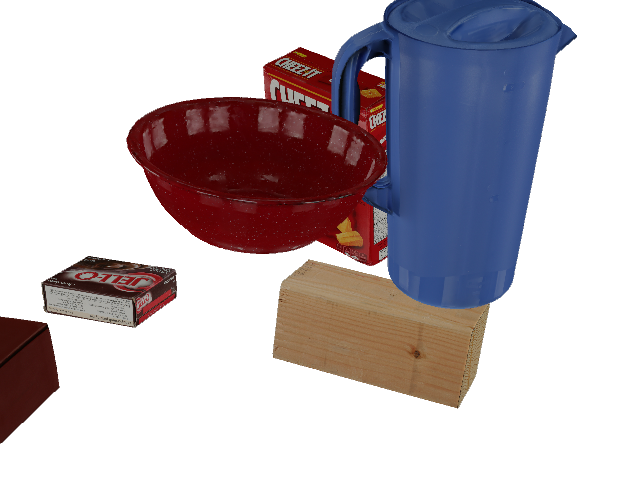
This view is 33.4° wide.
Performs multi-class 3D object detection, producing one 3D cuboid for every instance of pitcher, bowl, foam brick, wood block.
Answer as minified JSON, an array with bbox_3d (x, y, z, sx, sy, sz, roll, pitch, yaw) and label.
[{"bbox_3d":[0.101,-0.069,0.851,0.149,0.243,0.144,18,36,26],"label":"pitcher"},{"bbox_3d":[-0.041,-0.037,0.672,0.162,0.055,0.162,5,27,-3],"label":"bowl"},{"bbox_3d":[-0.219,0.092,0.706,0.053,0.051,0.078,7,29,23],"label":"foam brick"},{"bbox_3d":[0.063,0.096,1.135,0.206,0.091,0.090,14,21,17],"label":"wood block"}]

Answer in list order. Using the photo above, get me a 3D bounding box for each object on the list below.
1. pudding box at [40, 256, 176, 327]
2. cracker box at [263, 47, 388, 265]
[{"bbox_3d":[-0.221,0.053,1.123,0.114,0.039,0.090,6,18,20],"label":"pudding box"},{"bbox_3d":[0.016,-0.095,1.235,0.164,0.214,0.072,27,46,35],"label":"cracker box"}]
